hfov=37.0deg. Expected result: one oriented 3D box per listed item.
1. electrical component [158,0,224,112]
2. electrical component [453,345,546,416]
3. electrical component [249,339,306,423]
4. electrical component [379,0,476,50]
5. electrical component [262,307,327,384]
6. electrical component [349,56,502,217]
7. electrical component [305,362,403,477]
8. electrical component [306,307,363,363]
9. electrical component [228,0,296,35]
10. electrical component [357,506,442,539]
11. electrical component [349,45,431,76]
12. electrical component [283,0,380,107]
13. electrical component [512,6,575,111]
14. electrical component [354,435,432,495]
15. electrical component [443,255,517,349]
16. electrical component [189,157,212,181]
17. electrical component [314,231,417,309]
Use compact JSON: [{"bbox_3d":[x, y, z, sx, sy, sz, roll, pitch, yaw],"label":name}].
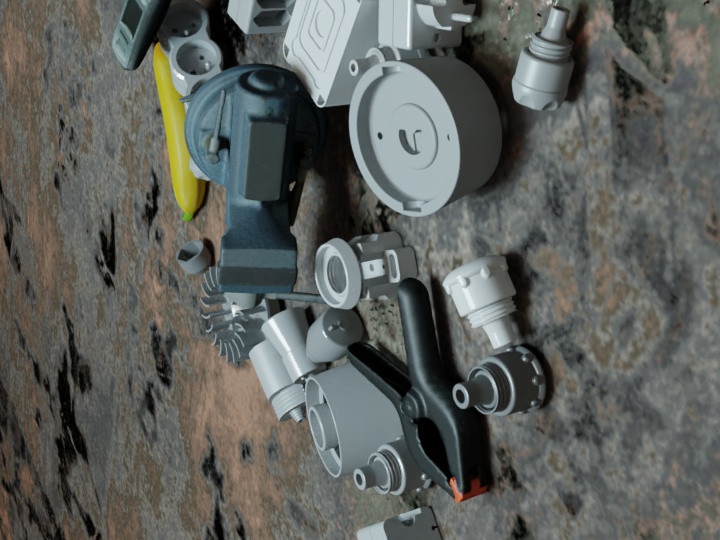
[{"bbox_3d":[-0.161,-0.193,1.071,0.073,0.052,0.138,105,145,-71],"label":"electrical component"},{"bbox_3d":[0.093,0.080,0.741,0.048,0.062,0.048,25,120,53],"label":"electrical component"},{"bbox_3d":[-0.071,0.108,1.031,0.081,0.043,0.043,64,146,22],"label":"electrical component"},{"bbox_3d":[0.053,-0.184,0.734,0.077,0.047,0.065,26,122,52],"label":"electrical component"},{"bbox_3d":[-0.059,0.073,1.003,0.065,0.044,0.044,63,145,16],"label":"electrical component"},{"bbox_3d":[0.050,-0.097,0.749,0.108,0.060,0.108,26,126,42],"label":"electrical component"},{"bbox_3d":[-0.008,0.131,0.941,0.099,0.064,0.099,167,90,-72],"label":"electrical component"},{"bbox_3d":[-0.028,0.062,0.949,0.078,0.040,0.040,-47,60,53],"label":"electrical component"},{"bbox_3d":[-0.091,-0.255,0.941,0.076,0.047,0.065,52,140,36],"label":"electrical component"},{"bbox_3d":[0.039,0.250,0.893,0.056,0.050,0.089,-38,68,55],"label":"electrical component"},{"bbox_3d":[0.021,-0.149,0.783,0.035,0.061,0.035,25,121,53],"label":"electrical component"},{"bbox_3d":[-0.006,-0.188,0.818,0.078,0.057,0.113,58,143,30],"label":"electrical component"},{"bbox_3d":[0.116,-0.131,0.663,0.035,0.035,0.061,43,132,43],"label":"electrical component"},{"bbox_3d":[0.025,0.162,0.876,0.048,0.062,0.048,25,120,53],"label":"electrical component"},{"bbox_3d":[0.089,0.023,0.748,0.048,0.048,0.062,-32,80,57],"label":"electrical component"},{"bbox_3d":[-0.152,-0.123,1.094,0.035,0.035,0.061,55,139,33],"label":"electrical component"},{"bbox_3d":[0.000,0.000,0.869,0.078,0.057,0.058,-4,97,58],"label":"electrical component"}]
